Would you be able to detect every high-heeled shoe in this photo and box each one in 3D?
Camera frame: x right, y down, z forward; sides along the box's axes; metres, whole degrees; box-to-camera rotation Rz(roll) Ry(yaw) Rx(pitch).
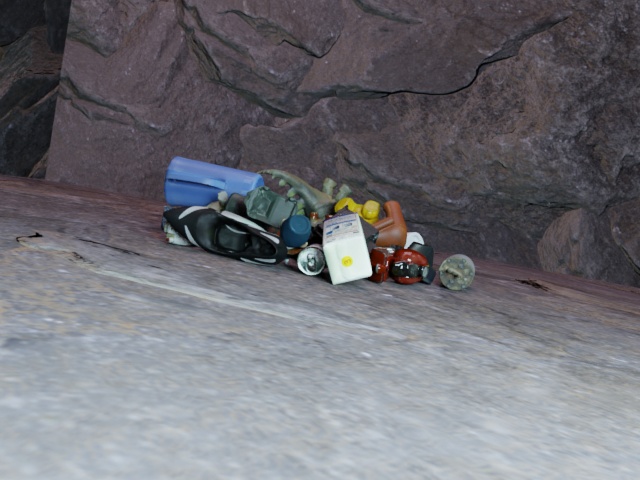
[{"bbox_3d":[-0.183,-0.008,1.014,0.249,0.086,0.145,15,2,-8],"label":"high-heeled shoe"}]

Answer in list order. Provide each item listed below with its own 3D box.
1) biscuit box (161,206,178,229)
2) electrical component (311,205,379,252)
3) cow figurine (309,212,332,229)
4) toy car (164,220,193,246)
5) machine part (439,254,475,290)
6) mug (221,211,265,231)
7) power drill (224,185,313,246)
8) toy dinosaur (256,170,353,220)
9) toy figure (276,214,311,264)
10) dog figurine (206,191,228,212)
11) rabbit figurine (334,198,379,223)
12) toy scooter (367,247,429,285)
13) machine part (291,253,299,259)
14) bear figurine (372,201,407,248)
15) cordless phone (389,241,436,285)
[{"bbox_3d":[-0.383,-0.059,1.499,0.059,0.062,0.203,11,4,-1],"label":"biscuit box"},{"bbox_3d":[0.064,0.000,1.198,0.134,0.115,0.058,41,-27,22],"label":"electrical component"},{"bbox_3d":[-0.003,-0.004,1.408,0.085,0.127,0.195,6,-10,-12],"label":"cow figurine"},{"bbox_3d":[-0.263,-0.025,1.166,0.056,0.073,0.201,11,3,24],"label":"toy car"},{"bbox_3d":[0.322,0.073,1.251,0.079,0.079,0.243,11,2,17],"label":"machine part"},{"bbox_3d":[-0.166,0.000,1.138,0.107,0.081,0.109,19,-29,9],"label":"mug"},{"bbox_3d":[-0.099,-0.050,1.201,0.232,0.086,0.207,24,-5,-6],"label":"power drill"},{"bbox_3d":[0.011,-0.081,1.579,0.470,0.198,0.105,45,-14,-26],"label":"toy dinosaur"},{"bbox_3d":[-0.057,0.000,1.062,0.058,0.064,0.154,-8,-18,-20],"label":"toy figure"},{"bbox_3d":[-0.242,-0.040,1.373,0.172,0.121,0.191,34,-22,-23],"label":"dog figurine"},{"bbox_3d":[0.085,-0.008,1.445,0.122,0.162,0.173,12,47,11],"label":"rabbit figurine"},{"bbox_3d":[0.145,0.053,1.085,0.184,0.075,0.135,6,4,-9],"label":"toy scooter"},{"bbox_3d":[-0.032,0.032,1.233,0.084,0.039,0.139,15,1,-4],"label":"machine part"},{"bbox_3d":[0.110,-0.014,1.329,0.196,0.120,0.132,-4,37,-6],"label":"bear figurine"},{"bbox_3d":[0.156,0.055,1.225,0.184,0.088,0.147,-2,7,-13],"label":"cordless phone"}]
